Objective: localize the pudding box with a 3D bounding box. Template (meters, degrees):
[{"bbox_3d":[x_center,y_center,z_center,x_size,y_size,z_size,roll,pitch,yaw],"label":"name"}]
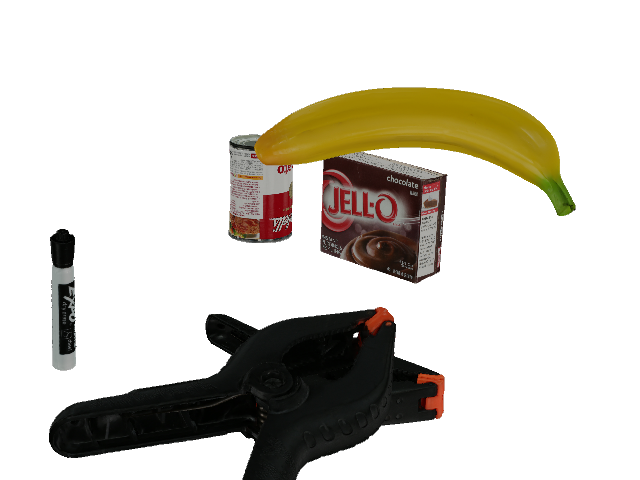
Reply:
[{"bbox_3d":[0.051,-0.023,0.905,0.114,0.090,0.039,17,25,39],"label":"pudding box"}]

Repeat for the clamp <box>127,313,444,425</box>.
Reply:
[{"bbox_3d":[-0.017,0.094,0.758,0.210,0.036,0.164,3,19,9],"label":"clamp"}]

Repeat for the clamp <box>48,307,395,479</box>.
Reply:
[{"bbox_3d":[-0.019,0.083,0.475,0.171,0.039,0.120,-24,49,-30],"label":"clamp"}]

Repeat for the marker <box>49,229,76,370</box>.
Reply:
[{"bbox_3d":[-0.203,0.047,0.842,0.020,0.121,0.020,5,26,-3],"label":"marker"}]

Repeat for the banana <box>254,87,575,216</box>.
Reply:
[{"bbox_3d":[0.061,-0.065,0.656,0.198,0.069,0.037,9,-36,8],"label":"banana"}]

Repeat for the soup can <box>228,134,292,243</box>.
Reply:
[{"bbox_3d":[-0.063,-0.055,1.118,0.068,0.102,0.068,1,17,-1],"label":"soup can"}]
